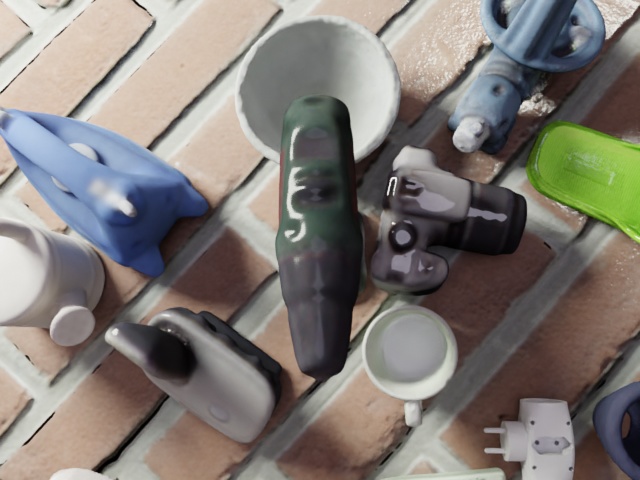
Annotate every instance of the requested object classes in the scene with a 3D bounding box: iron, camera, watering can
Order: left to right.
[{"bbox_3d":[-0.280,0.032,0.528,0.172,0.194,0.101,12,82,5],"label":"watering can"},{"bbox_3d":[-0.248,-0.074,0.570,0.258,0.141,0.119,33,84,8],"label":"iron"},{"bbox_3d":[0.126,-0.013,0.559,0.136,0.101,0.143,11,82,5],"label":"camera"}]

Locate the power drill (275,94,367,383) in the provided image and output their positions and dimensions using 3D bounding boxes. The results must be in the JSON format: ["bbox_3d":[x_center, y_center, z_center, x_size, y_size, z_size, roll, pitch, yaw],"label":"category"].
[{"bbox_3d":[0.005,0.002,0.509,0.075,0.208,0.230,-4,81,3],"label":"power drill"}]

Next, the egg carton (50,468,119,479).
[{"bbox_3d":[-0.203,0.286,0.546,0.150,0.069,0.107,15,82,6],"label":"egg carton"}]

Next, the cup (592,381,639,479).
[{"bbox_3d":[0.297,0.159,0.524,0.091,0.095,0.118,30,84,8],"label":"cup"}]

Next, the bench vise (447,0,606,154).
[{"bbox_3d":[0.201,-0.176,0.520,0.121,0.220,0.207,14,82,6],"label":"bench vise"}]

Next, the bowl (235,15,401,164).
[{"bbox_3d":[-0.001,-0.142,0.600,0.167,0.075,0.167,0,81,3],"label":"bowl"}]

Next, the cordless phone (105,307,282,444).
[{"bbox_3d":[-0.111,0.122,0.508,0.147,0.185,0.094,30,84,8],"label":"cordless phone"}]
